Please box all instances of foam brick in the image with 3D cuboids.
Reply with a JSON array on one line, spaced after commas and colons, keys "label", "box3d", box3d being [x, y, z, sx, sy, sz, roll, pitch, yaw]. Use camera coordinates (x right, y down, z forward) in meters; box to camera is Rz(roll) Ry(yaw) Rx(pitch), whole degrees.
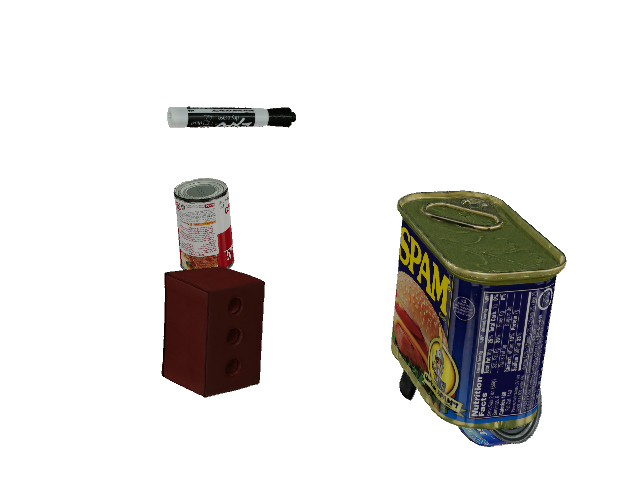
[{"label": "foam brick", "box3d": [-0.076, 0.062, 0.751, 0.052, 0.078, 0.051, -8, 17, -42]}]

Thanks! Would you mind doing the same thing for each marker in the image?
[{"label": "marker", "box3d": [-0.081, -0.114, 0.989, 0.121, 0.020, 0.020, -3, 1, -21]}]

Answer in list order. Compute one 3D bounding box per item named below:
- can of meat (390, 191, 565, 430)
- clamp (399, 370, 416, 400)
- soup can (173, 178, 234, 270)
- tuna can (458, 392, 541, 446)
[{"label": "can of meat", "box3d": [0.072, 0.032, 0.522, 0.057, 0.084, 0.102, -3, 24, -14]}, {"label": "clamp", "box3d": [0.141, 0.102, 1.162, 0.120, 0.171, 0.039, 4, -44, -6]}, {"label": "soup can", "box3d": [-0.144, -0.018, 1.313, 0.068, 0.102, 0.068, -2, 26, 1]}, {"label": "tuna can", "box3d": [0.145, 0.129, 0.892, 0.085, 0.086, 0.034, 0, -14, -43]}]
